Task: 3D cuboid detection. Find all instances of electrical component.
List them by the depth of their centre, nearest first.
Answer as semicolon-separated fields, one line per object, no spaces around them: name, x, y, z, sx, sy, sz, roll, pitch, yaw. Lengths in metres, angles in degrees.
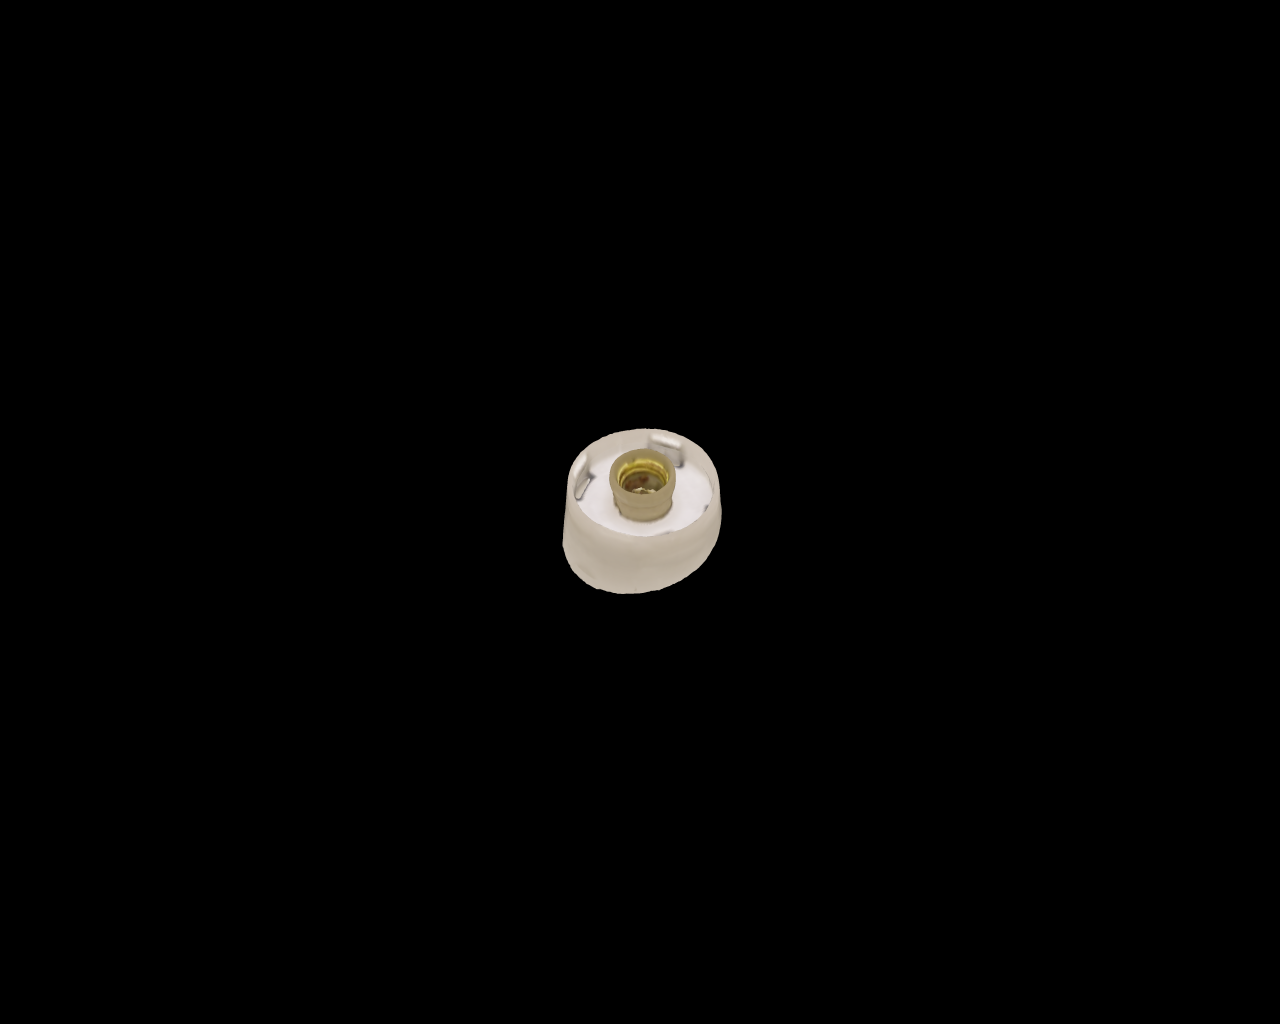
electrical component;0.001;-0.003;0.650;0.099;0.099;0.064;0;-42;0
